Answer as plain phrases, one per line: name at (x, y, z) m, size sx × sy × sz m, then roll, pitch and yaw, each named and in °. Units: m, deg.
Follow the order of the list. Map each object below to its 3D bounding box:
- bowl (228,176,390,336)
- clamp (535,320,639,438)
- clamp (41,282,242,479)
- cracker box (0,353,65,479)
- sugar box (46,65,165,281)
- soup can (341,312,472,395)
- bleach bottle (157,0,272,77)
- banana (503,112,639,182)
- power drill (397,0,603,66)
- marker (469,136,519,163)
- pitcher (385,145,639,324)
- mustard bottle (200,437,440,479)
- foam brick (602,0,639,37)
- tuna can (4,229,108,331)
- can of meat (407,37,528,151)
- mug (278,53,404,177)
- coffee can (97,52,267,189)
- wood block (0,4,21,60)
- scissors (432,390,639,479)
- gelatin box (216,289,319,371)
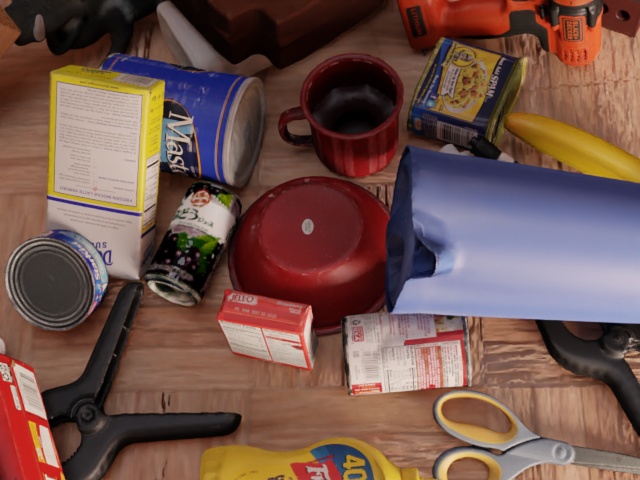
bowl at (-0.006, 0.001, 0.946) m, size 0.162 × 0.055 × 0.162 m, roll -2°, pitch 63°, yaw 5°
clamp at (0.244, 0.099, 0.882) m, size 0.172 × 0.039 × 0.120 m, roll 23°, pitch 62°, yaw 20°
clamp at (-0.181, 0.154, 0.895) m, size 0.210 × 0.036 × 0.165 m, roll -43°, pitch 68°, yaw -13°
cracker box at (-0.310, 0.208, 0.837) m, size 0.214 × 0.072 × 0.164 m, roll -28°, pitch 63°, yaw 7°
sugar box at (-0.190, -0.059, 0.941) m, size 0.093 × 0.176 × 0.048 m, roll 12°, pitch 23°, yaw 10°
soup can at (0.071, 0.092, 0.885) m, size 0.102 × 0.068 × 0.068 m, roll -5°, pitch 63°, yaw 3°
bleach bottle at (-0.029, -0.239, 1.066) m, size 0.250 × 0.068 × 0.103 m, roll -28°, pitch 65°, yaw -11°
banana at (0.257, -0.065, 0.951) m, size 0.198 × 0.069 × 0.037 m, roll 36°, pitch 111°, yaw 23°
power drill at (0.166, -0.230, 0.985) m, size 0.188 × 0.184 × 0.057 m, roll 6°, pitch 62°, yaw 19°
marker at (0.183, -0.054, 0.951) m, size 0.121 × 0.020 × 0.020 m, roll 36°, pitch 70°, yaw -2°
pitcher at (0.174, -0.001, 0.855) m, size 0.242 × 0.145 × 0.149 m, roll 6°, pitch 61°, yaw -3°
mustard bottle at (0.003, 0.206, 0.840) m, size 0.191 × 0.058 × 0.096 m, roll -5°, pitch 62°, yaw 3°
foam brick at (0.284, -0.244, 1.042) m, size 0.078 × 0.053 × 0.051 m, roll 23°, pitch 67°, yaw 16°
tuna can at (-0.230, 0.034, 0.937) m, size 0.086 × 0.033 × 0.086 m, roll 4°, pitch 106°, yaw 14°
can of meat at (0.137, -0.135, 1.000) m, size 0.084 × 0.057 × 0.102 m, roll 19°, pitch 67°, yaw 16°
mug at (0.020, -0.109, 0.983) m, size 0.117 × 0.081 × 0.093 m, roll -11°, pitch 63°, yaw 0°
coffee can at (-0.131, -0.111, 0.988) m, size 0.140 × 0.103 × 0.102 m, roll 12°, pitch 65°, yaw 12°
wood block at (-0.389, -0.156, 0.995) m, size 0.206 × 0.090 × 0.090 m, roll -47°, pitch 64°, yaw 14°
scissors at (0.178, 0.186, 0.856) m, size 0.202 × 0.016 × 0.096 m, roll 24°, pitch 79°, yaw 8°
gelatin box at (-0.042, 0.075, 0.892) m, size 0.073 × 0.089 × 0.030 m, roll 10°, pitch 65°, yaw 10°
